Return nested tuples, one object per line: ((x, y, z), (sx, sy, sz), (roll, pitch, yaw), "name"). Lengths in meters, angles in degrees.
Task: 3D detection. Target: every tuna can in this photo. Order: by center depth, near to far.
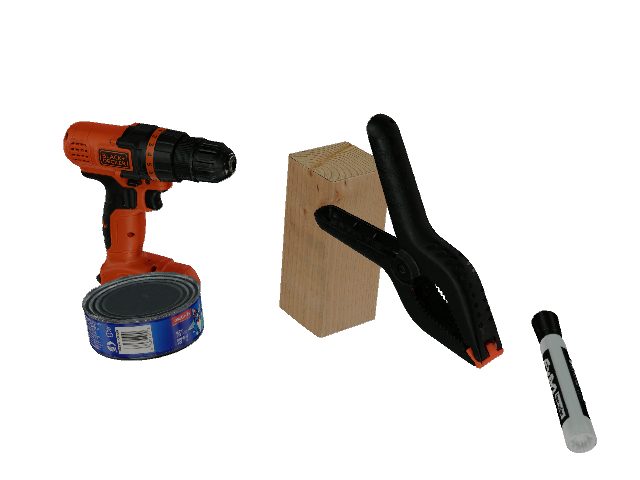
((-0.128, 0.054, 0.778), (0.086, 0.034, 0.086), (-5, 21, 2), "tuna can")

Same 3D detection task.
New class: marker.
((0.159, 0.088, 0.703), (0.020, 0.020, 0.121), (0, 37, -2), "marker")

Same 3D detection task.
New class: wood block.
((0.015, -0.001, 1.278), (0.090, 0.206, 0.090), (-16, 33, -33), "wood block")

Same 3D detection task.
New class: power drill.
((-0.167, -0.028, 1.085), (0.185, 0.188, 0.057), (11, 29, 21), "power drill")

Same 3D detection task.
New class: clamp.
((0.078, 0.008, 0.864), (0.036, 0.210, 0.165), (-29, -22, -28), "clamp")
